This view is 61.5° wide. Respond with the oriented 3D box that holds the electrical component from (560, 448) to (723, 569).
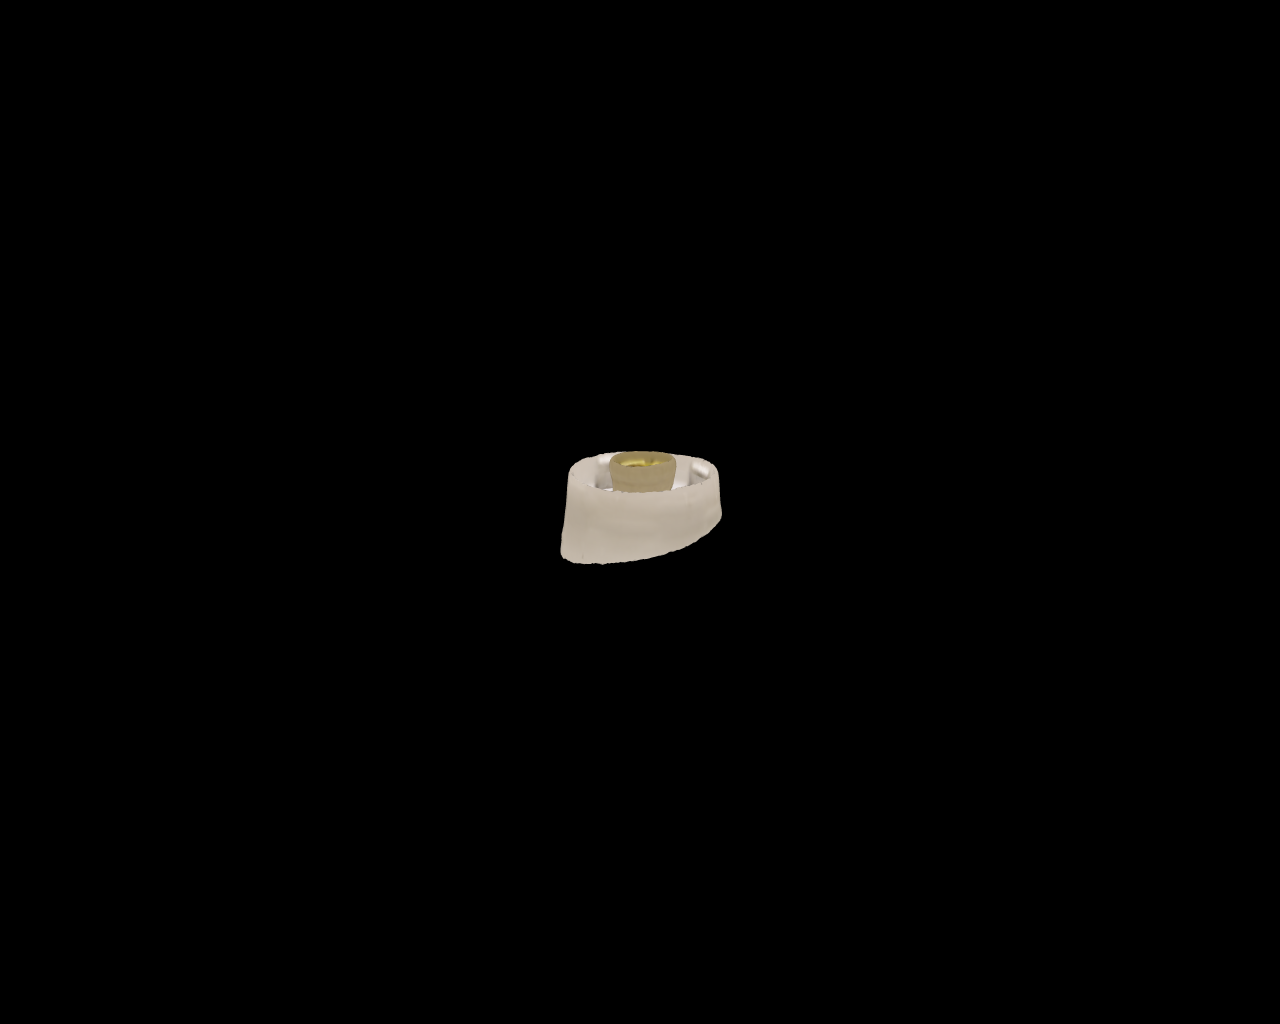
[{"bbox_3d":[0.001,-0.003,0.650,0.099,0.064,0.099,0,18,0],"label":"electrical component"}]
